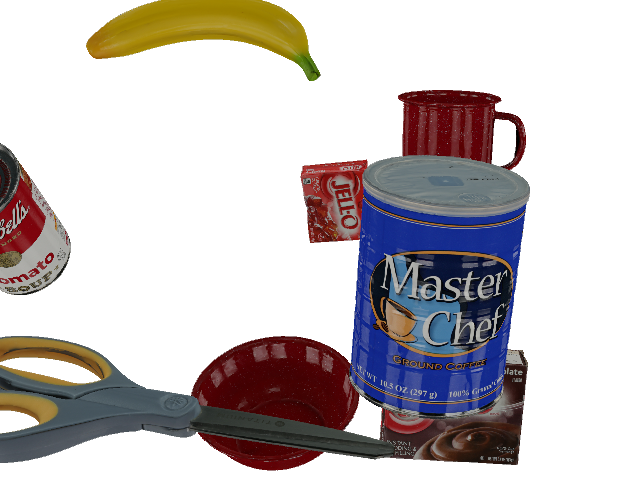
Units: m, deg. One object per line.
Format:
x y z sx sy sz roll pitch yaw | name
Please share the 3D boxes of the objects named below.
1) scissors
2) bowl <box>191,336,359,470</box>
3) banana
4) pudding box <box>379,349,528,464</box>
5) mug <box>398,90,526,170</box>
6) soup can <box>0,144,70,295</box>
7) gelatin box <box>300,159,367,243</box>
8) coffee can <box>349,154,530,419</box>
-0.079 0.081 0.455 0.202 0.016 0.096 14 28 26 | scissors
-0.041 0.165 1.017 0.162 0.055 0.162 -5 37 3 | bowl
-0.096 -0.178 0.903 0.198 0.069 0.037 5 -34 0 | banana
0.107 0.131 0.865 0.113 0.090 0.039 2 19 1 | pudding box
0.128 -0.090 0.972 0.117 0.081 0.093 4 16 12 | mug
-0.223 -0.013 0.742 0.068 0.068 0.102 0 -30 10 | soup can
0.020 -0.043 1.186 0.073 0.089 0.030 -4 30 6 | gelatin box
0.073 0.027 0.679 0.103 0.140 0.103 3 21 -1 | coffee can
